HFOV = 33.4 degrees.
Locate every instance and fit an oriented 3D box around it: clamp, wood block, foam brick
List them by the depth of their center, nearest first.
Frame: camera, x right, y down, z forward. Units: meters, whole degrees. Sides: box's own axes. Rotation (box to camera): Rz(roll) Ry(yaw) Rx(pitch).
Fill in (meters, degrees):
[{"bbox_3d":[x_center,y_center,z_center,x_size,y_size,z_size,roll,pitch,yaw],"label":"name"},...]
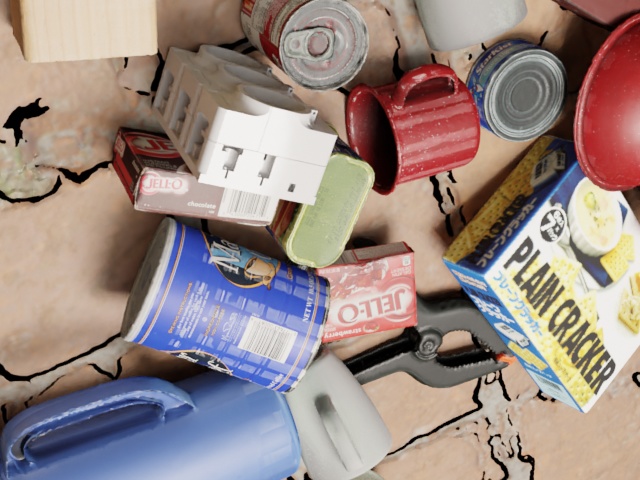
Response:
[{"bbox_3d":[-0.163,-0.231,0.705,0.090,0.091,0.206,-8,117,-19],"label":"wood block"},{"bbox_3d":[0.229,-0.214,0.897,0.078,0.053,0.051,21,106,-29],"label":"foam brick"},{"bbox_3d":[0.093,0.082,0.995,0.209,0.036,0.165,6,113,-21],"label":"clamp"}]

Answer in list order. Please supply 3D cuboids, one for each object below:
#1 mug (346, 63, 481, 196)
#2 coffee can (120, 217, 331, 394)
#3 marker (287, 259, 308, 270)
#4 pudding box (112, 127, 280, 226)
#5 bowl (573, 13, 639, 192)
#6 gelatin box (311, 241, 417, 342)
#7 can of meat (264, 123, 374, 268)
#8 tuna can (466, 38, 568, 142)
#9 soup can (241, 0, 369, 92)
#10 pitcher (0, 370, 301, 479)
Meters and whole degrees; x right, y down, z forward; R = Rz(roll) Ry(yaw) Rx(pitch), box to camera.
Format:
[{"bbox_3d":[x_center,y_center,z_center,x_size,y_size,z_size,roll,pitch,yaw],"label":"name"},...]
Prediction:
[{"bbox_3d":[0.079,-0.099,0.865,0.081,0.093,0.117,-16,146,-20],"label":"mug"},{"bbox_3d":[-0.076,0.053,0.856,0.140,0.103,0.103,21,105,-15],"label":"coffee can"},{"bbox_3d":[-0.006,0.001,0.925,0.020,0.020,0.121,27,102,-31],"label":"marker"},{"bbox_3d":[-0.096,-0.050,0.822,0.113,0.090,0.039,8,112,-26],"label":"pudding box"},{"bbox_3d":[0.290,-0.111,0.908,0.161,0.055,0.162,-16,118,-32],"label":"bowl"},{"bbox_3d":[0.039,0.045,0.927,0.089,0.030,0.073,-9,115,-9],"label":"gelatin box"},{"bbox_3d":[-0.007,-0.038,0.868,0.057,0.084,0.102,14,109,-29],"label":"can of meat"},{"bbox_3d":[0.171,-0.129,0.926,0.086,0.034,0.086,-9,117,-19],"label":"tuna can"},{"bbox_3d":[-0.014,-0.158,0.795,0.068,0.102,0.068,-9,118,-18],"label":"soup can"},{"bbox_3d":[-0.144,0.181,0.893,0.242,0.149,0.145,-19,86,-17],"label":"pitcher"}]
